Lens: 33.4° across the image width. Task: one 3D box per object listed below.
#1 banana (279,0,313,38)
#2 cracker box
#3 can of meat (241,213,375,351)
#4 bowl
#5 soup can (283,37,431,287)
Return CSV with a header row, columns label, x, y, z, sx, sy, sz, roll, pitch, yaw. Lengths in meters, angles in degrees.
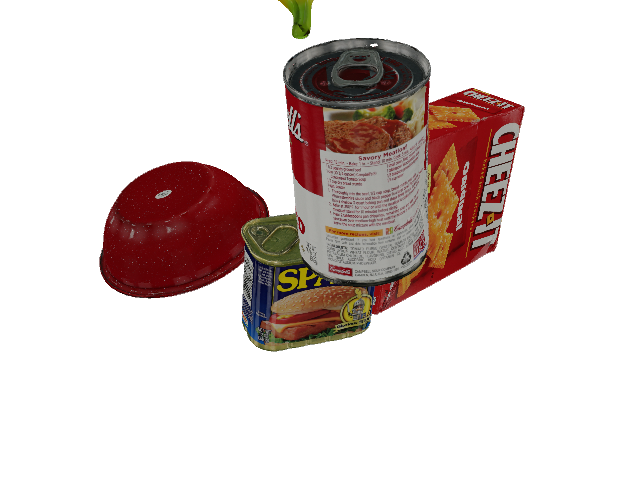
label,x,y,z,sx,sy,sz,roll,pitch,yaw
banana,-0.073,-0.178,0.669,0.198,0.069,0.037,20,-34,31
cracker box,0.102,-0.041,1.009,0.072,0.164,0.213,26,31,32
can of meat,-0.008,0.029,0.786,0.102,0.084,0.057,-8,36,-19
bowl,-0.130,-0.022,0.947,0.162,0.055,0.162,-12,37,9
soup can,0.020,-0.037,0.515,0.068,0.102,0.068,-3,35,2
